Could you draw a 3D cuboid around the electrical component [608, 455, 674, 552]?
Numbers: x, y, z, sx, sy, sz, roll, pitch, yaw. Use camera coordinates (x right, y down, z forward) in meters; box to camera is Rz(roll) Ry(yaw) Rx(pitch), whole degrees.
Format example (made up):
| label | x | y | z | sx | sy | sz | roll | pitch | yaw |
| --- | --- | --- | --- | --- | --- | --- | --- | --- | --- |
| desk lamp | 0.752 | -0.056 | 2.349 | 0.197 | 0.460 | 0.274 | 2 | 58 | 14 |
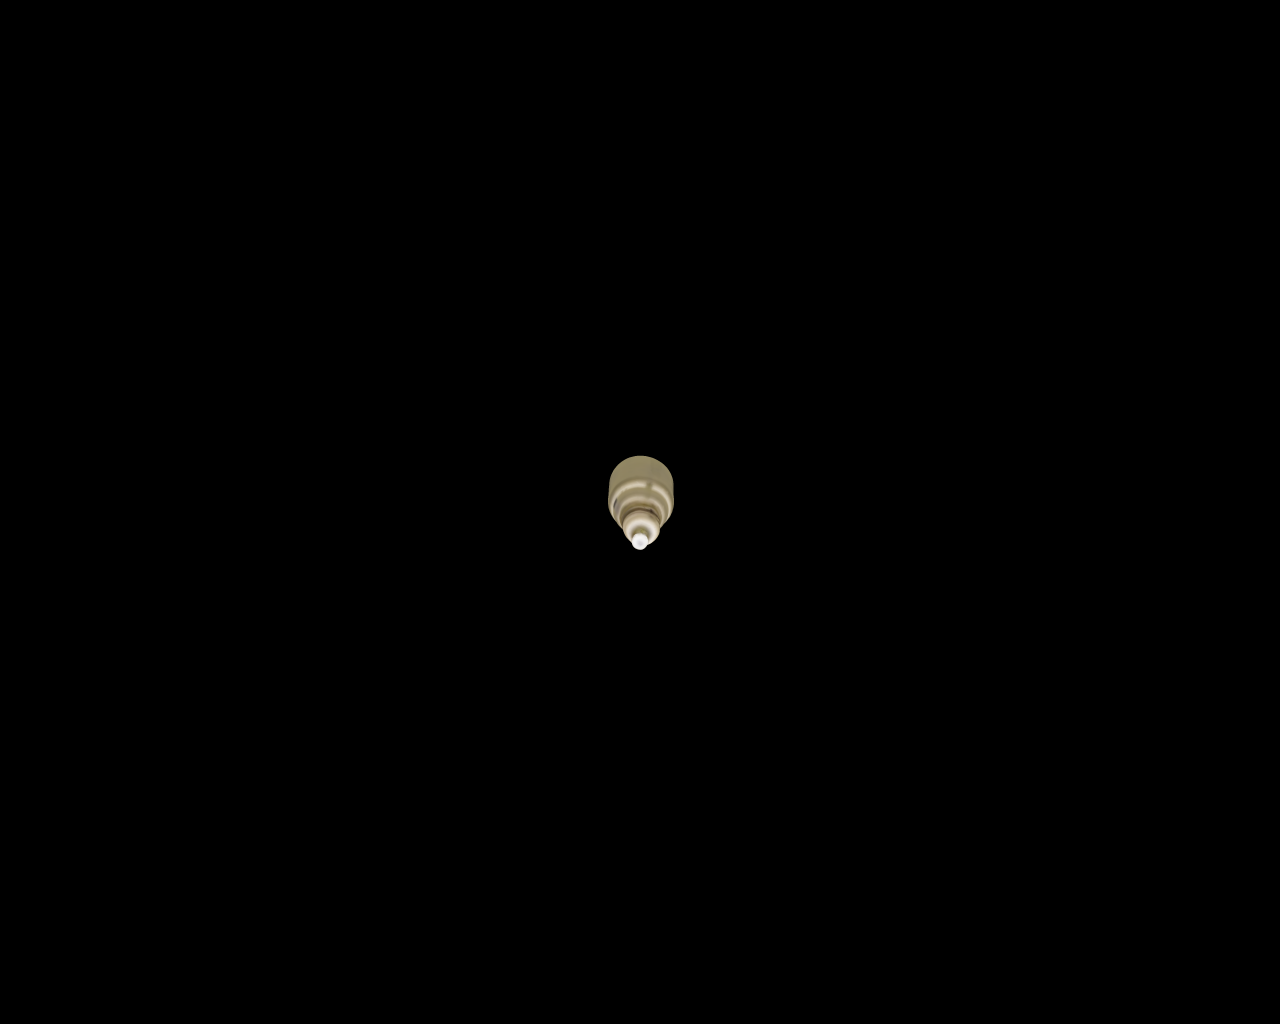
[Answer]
| label | x | y | z | sx | sy | sz | roll | pitch | yaw |
| --- | --- | --- | --- | --- | --- | --- | --- | --- | --- |
| electrical component | 0.001 | -0.003 | 0.650 | 0.040 | 0.040 | 0.078 | 0 | 32 | 0 |
